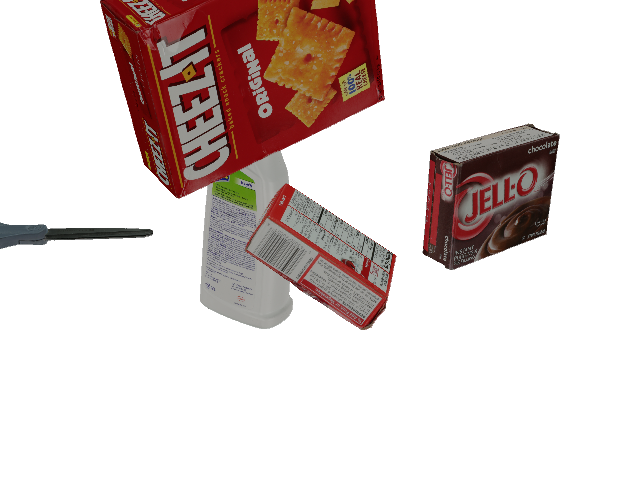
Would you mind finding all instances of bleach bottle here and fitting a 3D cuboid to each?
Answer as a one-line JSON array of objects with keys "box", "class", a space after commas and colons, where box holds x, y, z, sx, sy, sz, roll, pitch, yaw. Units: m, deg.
[{"box": [-0.070, -0.038, 1.105, 0.103, 0.251, 0.068, 19, 29, 23], "class": "bleach bottle"}]

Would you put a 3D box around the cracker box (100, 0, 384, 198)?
[{"box": [-0.054, -0.152, 0.875, 0.213, 0.164, 0.072, -28, 45, -21], "class": "cracker box"}]

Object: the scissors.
[{"box": [-0.247, 0.002, 0.871, 0.202, 0.016, 0.096, 5, 25, 7], "class": "scissors"}]

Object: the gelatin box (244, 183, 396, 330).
[{"box": [0.002, 0.009, 0.655, 0.089, 0.030, 0.073, 34, 20, -5], "class": "gelatin box"}]

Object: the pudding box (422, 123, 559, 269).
[{"box": [0.134, -0.037, 0.840, 0.113, 0.090, 0.039, -20, 35, -35], "class": "pudding box"}]
